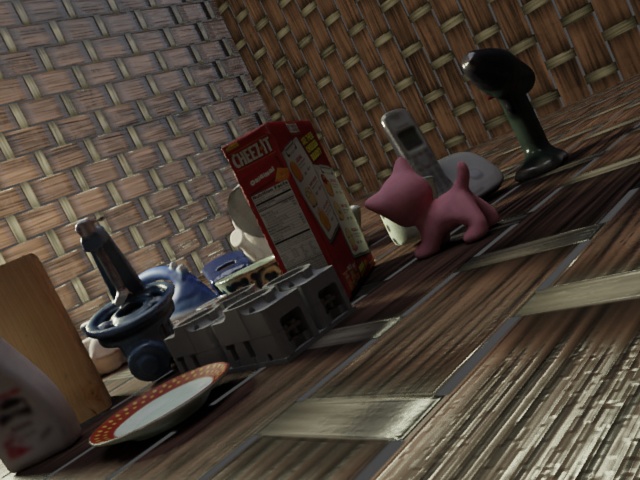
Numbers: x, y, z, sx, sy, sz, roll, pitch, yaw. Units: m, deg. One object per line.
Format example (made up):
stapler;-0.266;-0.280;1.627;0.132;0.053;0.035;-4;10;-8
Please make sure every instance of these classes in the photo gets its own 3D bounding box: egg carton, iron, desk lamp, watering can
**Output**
egg carton;-0.379;0.195;1.041;0.107;0.069;0.150;-25;4;16
iron;-0.328;0.115;1.235;0.257;0.141;0.119;-23;5;30
desk lamp;-0.074;-0.046;1.190;0.117;0.213;0.204;-23;5;30
watering can;-0.143;-0.012;1.326;0.101;0.194;0.173;-26;4;4

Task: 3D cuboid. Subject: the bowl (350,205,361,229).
bowl;0.009;0.004;1.033;0.167;0.075;0.167;-26;4;2

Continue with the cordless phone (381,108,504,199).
cordless phone;0.180;-0.128;0.872;0.148;0.185;0.094;-28;5;-26

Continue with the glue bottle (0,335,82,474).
glue bottle;-0.316;0.144;0.580;0.078;0.173;0.037;-26;5;-3

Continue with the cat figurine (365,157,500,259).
cat figurine;0.122;-0.045;0.660;0.127;0.118;0.067;-23;5;34

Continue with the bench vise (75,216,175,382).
bench vise;-0.269;0.079;0.774;0.122;0.220;0.207;-28;5;-28

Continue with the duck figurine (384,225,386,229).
duck figurine;0.153;-0.074;1.057;0.104;0.086;0.077;-25;4;6

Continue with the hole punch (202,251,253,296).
hole punch;-0.201;0.076;1.298;0.109;0.091;0.101;-27;5;-18

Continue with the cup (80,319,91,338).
cup;-0.407;0.186;1.145;0.117;0.095;0.092;-24;5;29

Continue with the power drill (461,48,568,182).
power drill;0.305;-0.203;0.893;0.075;0.208;0.230;-23;5;34
